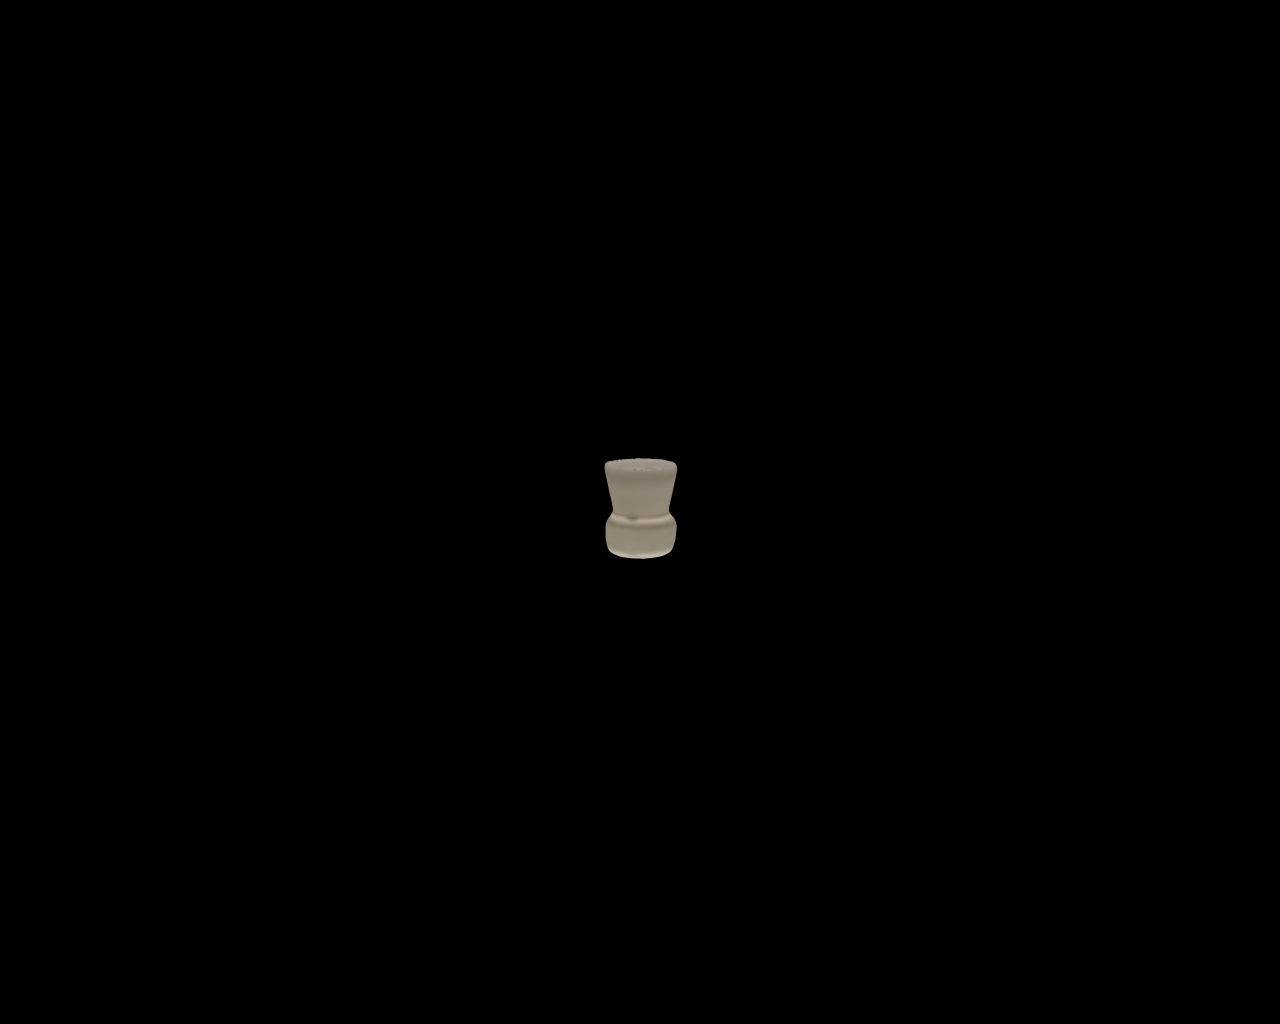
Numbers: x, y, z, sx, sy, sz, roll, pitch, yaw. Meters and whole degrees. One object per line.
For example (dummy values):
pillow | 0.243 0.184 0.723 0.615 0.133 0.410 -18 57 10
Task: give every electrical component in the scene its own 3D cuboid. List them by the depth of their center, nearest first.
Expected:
electrical component | 0.001 -0.003 0.650 0.045 0.055 0.045 0 11 0
